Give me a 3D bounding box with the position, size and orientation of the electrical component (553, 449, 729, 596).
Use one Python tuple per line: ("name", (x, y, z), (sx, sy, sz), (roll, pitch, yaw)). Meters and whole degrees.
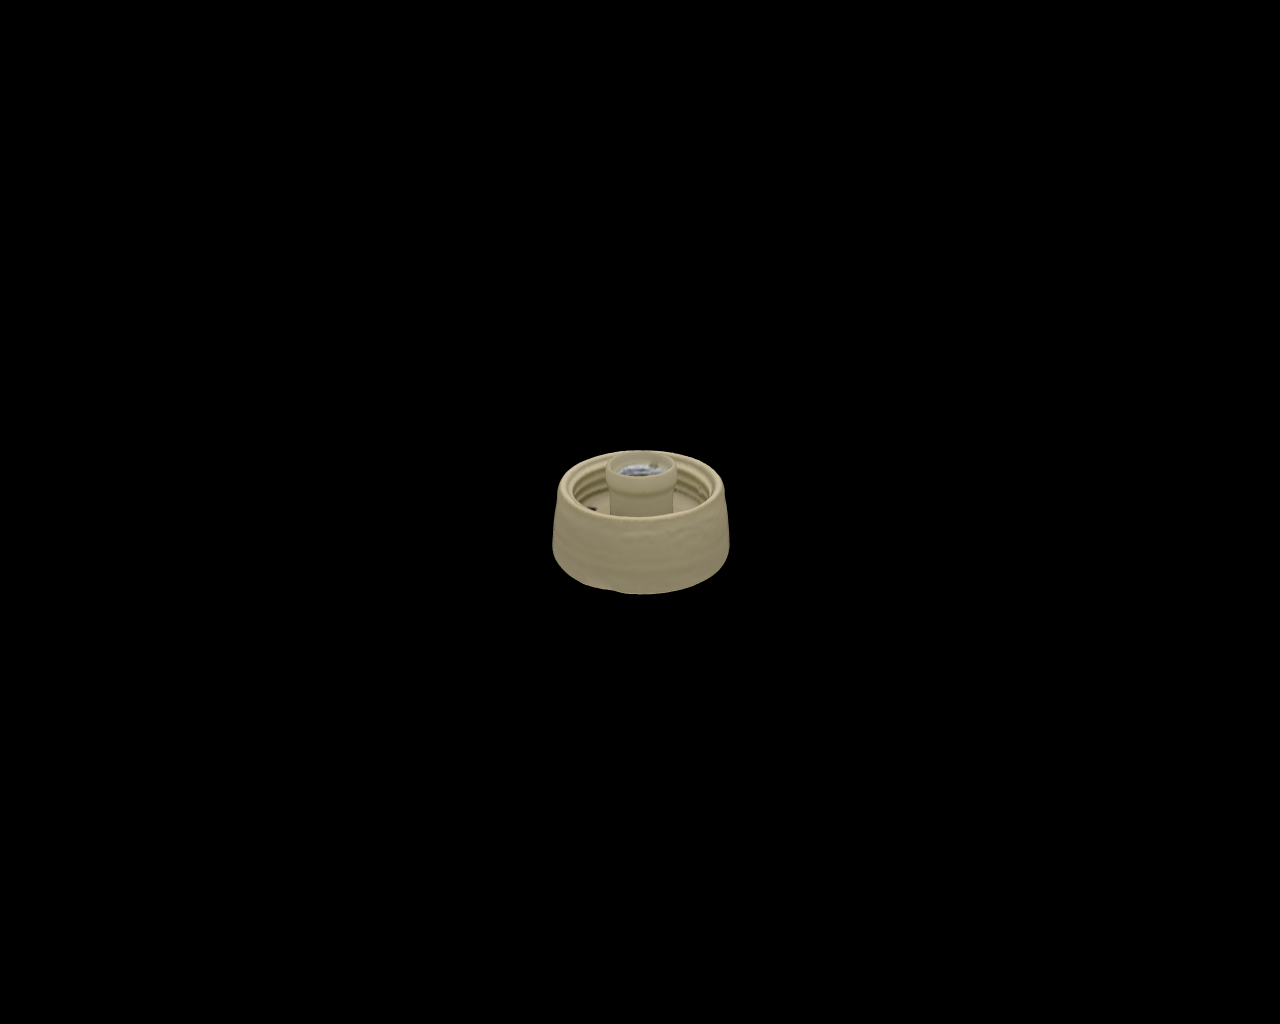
("electrical component", (0.001, -0.003, 0.650), (0.108, 0.060, 0.108), (0, 27, 0))
